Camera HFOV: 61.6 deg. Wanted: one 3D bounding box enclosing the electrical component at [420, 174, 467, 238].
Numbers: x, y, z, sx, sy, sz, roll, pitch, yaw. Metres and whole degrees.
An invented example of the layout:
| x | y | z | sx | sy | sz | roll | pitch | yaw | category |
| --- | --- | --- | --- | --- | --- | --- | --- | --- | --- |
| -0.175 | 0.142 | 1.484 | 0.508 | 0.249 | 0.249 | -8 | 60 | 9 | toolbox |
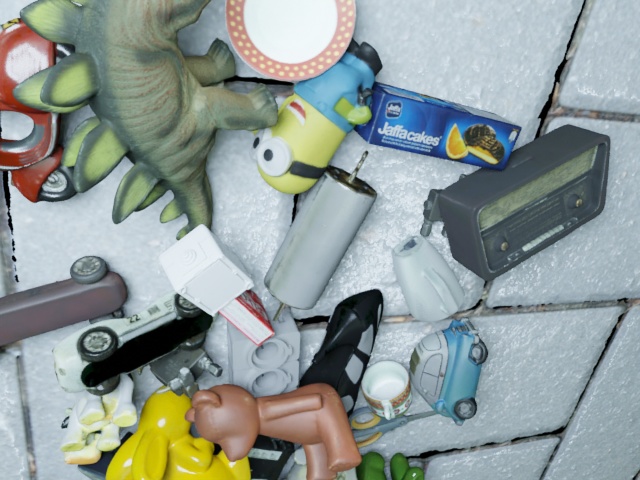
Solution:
| x | y | z | sx | sy | sz | roll | pitch | yaw | category |
| --- | --- | --- | --- | --- | --- | --- | --- | --- | --- |
| 0.171 | -0.047 | 0.733 | 0.063 | 0.021 | 0.094 | 3 | 118 | -21 | electrical component |

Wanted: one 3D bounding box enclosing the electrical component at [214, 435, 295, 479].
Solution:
| x | y | z | sx | sy | sz | roll | pitch | yaw | category |
| --- | --- | --- | --- | --- | --- | --- | --- | --- | --- |
| -0.120 | 0.343 | 0.830 | 0.115 | 0.058 | 0.134 | 22 | 109 | -27 | electrical component |

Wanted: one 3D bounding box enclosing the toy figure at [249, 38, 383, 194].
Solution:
| x | y | z | sx | sy | sz | roll | pitch | yaw | category |
| --- | --- | --- | --- | --- | --- | --- | --- | --- | --- |
| -0.001 | -0.130 | 0.586 | 0.089 | 0.082 | 0.180 | 36 | 99 | -29 | toy figure |

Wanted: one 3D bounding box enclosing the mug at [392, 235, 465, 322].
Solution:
| x | y | z | sx | sy | sz | roll | pitch | yaw | category |
| --- | --- | --- | --- | --- | --- | --- | --- | --- | --- |
| 0.145 | 0.053 | 0.736 | 0.081 | 0.110 | 0.107 | -31 | 112 | 3 | mug |

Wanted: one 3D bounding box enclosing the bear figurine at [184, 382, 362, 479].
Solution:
| x | y | z | sx | sy | sz | roll | pitch | yaw | category |
| --- | --- | --- | --- | --- | --- | --- | --- | --- | --- |
| -0.065 | 0.240 | 0.672 | 0.196 | 0.132 | 0.120 | 1 | 146 | -26 | bear figurine |

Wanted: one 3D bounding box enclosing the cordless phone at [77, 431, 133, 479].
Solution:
| x | y | z | sx | sy | sz | roll | pitch | yaw | category |
| --- | --- | --- | --- | --- | --- | --- | --- | --- | --- |
| -0.312 | 0.372 | 0.763 | 0.184 | 0.089 | 0.146 | -31 | 125 | 4 | cordless phone |

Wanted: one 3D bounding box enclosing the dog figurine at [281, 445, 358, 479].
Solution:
| x | y | z | sx | sy | sz | roll | pitch | yaw | category |
| --- | --- | --- | --- | --- | --- | --- | --- | --- | --- |
| -0.028 | 0.409 | 0.898 | 0.172 | 0.121 | 0.190 | -44 | 175 | -36 | dog figurine |

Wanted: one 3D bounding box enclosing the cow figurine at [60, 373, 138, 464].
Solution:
| x | y | z | sx | sy | sz | roll | pitch | yaw | category |
| --- | --- | --- | --- | --- | --- | --- | --- | --- | --- |
| -0.288 | 0.217 | 0.684 | 0.068 | 0.098 | 0.167 | 15 | 132 | -32 | cow figurine |

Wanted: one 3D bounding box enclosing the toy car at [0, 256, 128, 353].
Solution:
| x | y | z | sx | sy | sz | roll | pitch | yaw | category |
| --- | --- | --- | --- | --- | --- | --- | --- | --- | --- |
| -0.323 | 0.078 | 0.604 | 0.202 | 0.053 | 0.089 | -16 | 133 | -15 | toy car |

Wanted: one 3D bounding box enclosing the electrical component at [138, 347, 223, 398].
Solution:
| x | y | z | sx | sy | sz | roll | pitch | yaw | category |
| --- | --- | --- | --- | --- | --- | --- | --- | --- | --- |
| -0.182 | 0.160 | 0.682 | 0.078 | 0.102 | 0.045 | -42 | 134 | -21 | electrical component |

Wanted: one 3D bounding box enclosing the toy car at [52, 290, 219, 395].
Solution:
| x | y | z | sx | sy | sz | roll | pitch | yaw | category |
| --- | --- | --- | --- | --- | --- | --- | --- | --- | --- |
| -0.209 | 0.114 | 0.638 | 0.202 | 0.056 | 0.073 | -24 | 138 | -37 | toy car |

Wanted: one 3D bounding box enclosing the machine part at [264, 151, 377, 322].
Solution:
| x | y | z | sx | sy | sz | roll | pitch | yaw | category |
| --- | --- | --- | --- | --- | --- | --- | --- | --- | --- |
| -0.001 | -0.002 | 0.662 | 0.079 | 0.079 | 0.243 | 18 | 110 | -28 | machine part |

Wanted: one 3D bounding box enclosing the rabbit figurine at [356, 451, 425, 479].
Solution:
| x | y | z | sx | sy | sz | roll | pitch | yaw | category |
| --- | --- | --- | --- | --- | --- | --- | --- | --- | --- |
| 0.111 | 0.452 | 0.946 | 0.170 | 0.121 | 0.159 | 42 | 77 | -19 | rabbit figurine |

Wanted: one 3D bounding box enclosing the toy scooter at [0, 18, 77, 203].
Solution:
| x | y | z | sx | sy | sz | roll | pitch | yaw | category |
| --- | --- | --- | --- | --- | --- | --- | --- | --- | --- |
| -0.289 | -0.117 | 0.488 | 0.135 | 0.075 | 0.183 | 2 | 121 | -27 | toy scooter |

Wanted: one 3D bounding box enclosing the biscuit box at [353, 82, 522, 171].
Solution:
| x | y | z | sx | sy | sz | roll | pitch | yaw | category |
| --- | --- | --- | --- | --- | --- | --- | --- | --- | --- |
| 0.140 | -0.135 | 0.647 | 0.202 | 0.059 | 0.062 | 7 | 116 | -23 | biscuit box |

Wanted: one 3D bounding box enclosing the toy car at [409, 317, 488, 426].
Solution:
| x | y | z | sx | sy | sz | roll | pitch | yaw | category |
| --- | --- | --- | --- | --- | --- | --- | --- | --- | --- |
| 0.193 | 0.201 | 0.839 | 0.103 | 0.109 | 0.161 | 6 | 108 | -4 | toy car |

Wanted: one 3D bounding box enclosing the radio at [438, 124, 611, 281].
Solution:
| x | y | z | sx | sy | sz | roll | pitch | yaw | category |
| --- | --- | --- | --- | --- | --- | --- | --- | --- | --- |
| 0.278 | -0.050 | 0.723 | 0.230 | 0.073 | 0.130 | -27 | 125 | -13 | radio |

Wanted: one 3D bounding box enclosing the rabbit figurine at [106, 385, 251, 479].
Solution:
| x | y | z | sx | sy | sz | roll | pitch | yaw | category |
| --- | --- | --- | --- | --- | --- | --- | --- | --- | --- |
| -0.198 | 0.282 | 0.714 | 0.162 | 0.122 | 0.173 | -11 | 84 | -53 | rabbit figurine |

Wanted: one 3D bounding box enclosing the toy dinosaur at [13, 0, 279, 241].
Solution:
| x | y | z | sx | sy | sz | roll | pitch | yaw | category |
| --- | --- | --- | --- | --- | --- | --- | --- | --- | --- |
| -0.148 | -0.118 | 0.498 | 0.198 | 0.105 | 0.470 | -34 | 144 | -16 | toy dinosaur |

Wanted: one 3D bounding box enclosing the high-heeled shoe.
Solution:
| x | y | z | sx | sy | sz | roll | pitch | yaw | category |
| --- | --- | --- | --- | --- | --- | --- | --- | --- | --- |
| 0.044 | 0.181 | 0.807 | 0.145 | 0.086 | 0.248 | -43 | 148 | -28 | high-heeled shoe |
